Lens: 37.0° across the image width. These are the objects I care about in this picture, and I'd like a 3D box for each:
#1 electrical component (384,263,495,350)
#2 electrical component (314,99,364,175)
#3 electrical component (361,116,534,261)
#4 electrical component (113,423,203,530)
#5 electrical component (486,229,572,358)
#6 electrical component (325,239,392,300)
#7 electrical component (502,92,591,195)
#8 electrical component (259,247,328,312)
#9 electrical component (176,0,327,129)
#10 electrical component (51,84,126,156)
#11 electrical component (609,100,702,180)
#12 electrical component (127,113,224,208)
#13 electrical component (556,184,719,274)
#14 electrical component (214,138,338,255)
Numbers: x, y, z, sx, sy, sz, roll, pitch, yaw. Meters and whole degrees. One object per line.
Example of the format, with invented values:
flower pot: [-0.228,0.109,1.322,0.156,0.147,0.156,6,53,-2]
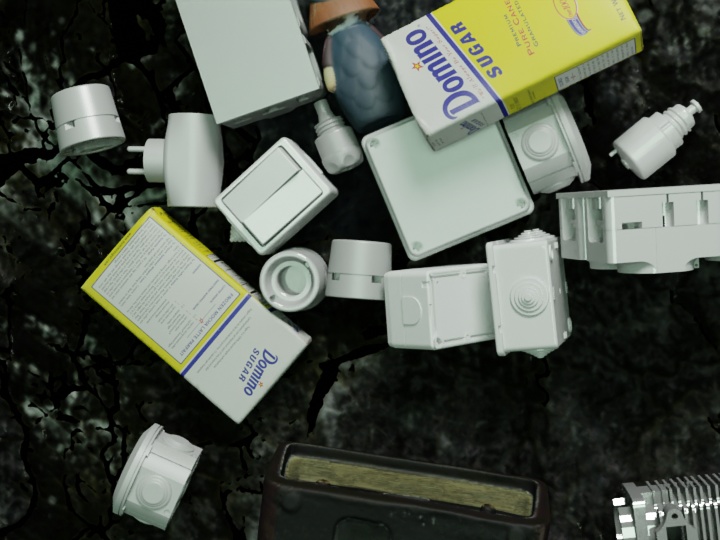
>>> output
electrical component: [0.069,0.028,0.873,0.061,0.096,0.061,-2,93,48]
electrical component: [-0.022,-0.112,0.897,0.035,0.035,0.061,-22,88,6]
electrical component: [0.071,-0.077,0.878,0.109,0.056,0.108,-23,90,6]
electrical component: [-0.170,0.173,0.900,0.051,0.080,0.080,24,94,-2]
electrical component: [0.137,0.018,0.856,0.048,0.100,0.099,-6,92,18]
electrical component: [0.000,0.000,0.890,0.055,0.055,0.047,4,89,5]
electrical component: [0.149,-0.101,0.859,0.051,0.080,0.080,-23,90,10]
electrical component: [-0.055,0.009,0.898,0.055,0.047,0.055,0,92,5]
electrical component: [-0.094,-0.202,0.885,0.089,0.062,0.150,-18,91,6]
electrical component: [-0.230,-0.126,0.906,0.055,0.055,0.047,-15,87,6]
electrical component: [0.242,-0.108,0.869,0.078,0.040,0.040,-40,89,6]
electrical component: [-0.157,-0.092,0.905,0.079,0.044,0.077,1,92,5]
electrical component: [0.257,-0.034,0.818,0.186,0.105,0.060,-4,94,-9]
electrical component: [-0.074,-0.056,0.890,0.096,0.061,0.061,-42,88,6]
